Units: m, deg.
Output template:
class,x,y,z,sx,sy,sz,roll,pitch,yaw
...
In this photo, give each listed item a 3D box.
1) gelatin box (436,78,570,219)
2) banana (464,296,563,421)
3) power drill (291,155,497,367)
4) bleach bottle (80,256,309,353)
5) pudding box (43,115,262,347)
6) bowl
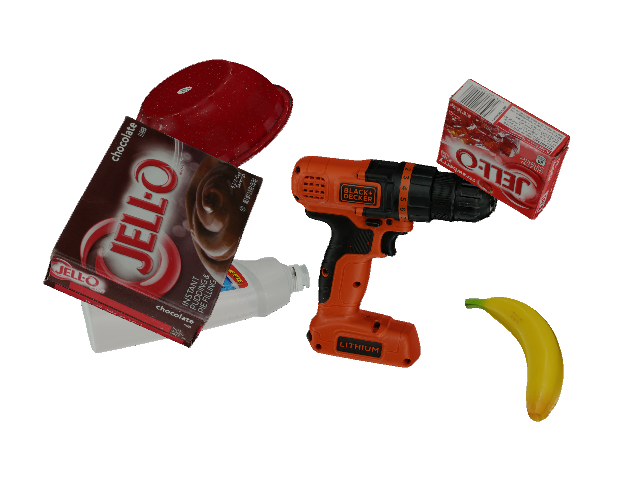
class,x,y,z,sx,sy,sz,roll,pitch,yaw
gelatin box,0.131,-0.065,0.775,0.089,0.030,0.073,34,-29,19
banana,0.219,0.116,1.134,0.069,0.037,0.198,-26,35,2
power drill,0.061,0.018,0.972,0.184,0.188,0.057,8,19,15
bleach bottle,-0.138,0.057,1.194,0.250,0.068,0.103,-10,36,-15
pudding box,-0.093,-0.007,0.605,0.090,0.113,0.039,25,-43,-8
bowl,-0.109,-0.115,0.961,0.162,0.055,0.162,-19,33,13
